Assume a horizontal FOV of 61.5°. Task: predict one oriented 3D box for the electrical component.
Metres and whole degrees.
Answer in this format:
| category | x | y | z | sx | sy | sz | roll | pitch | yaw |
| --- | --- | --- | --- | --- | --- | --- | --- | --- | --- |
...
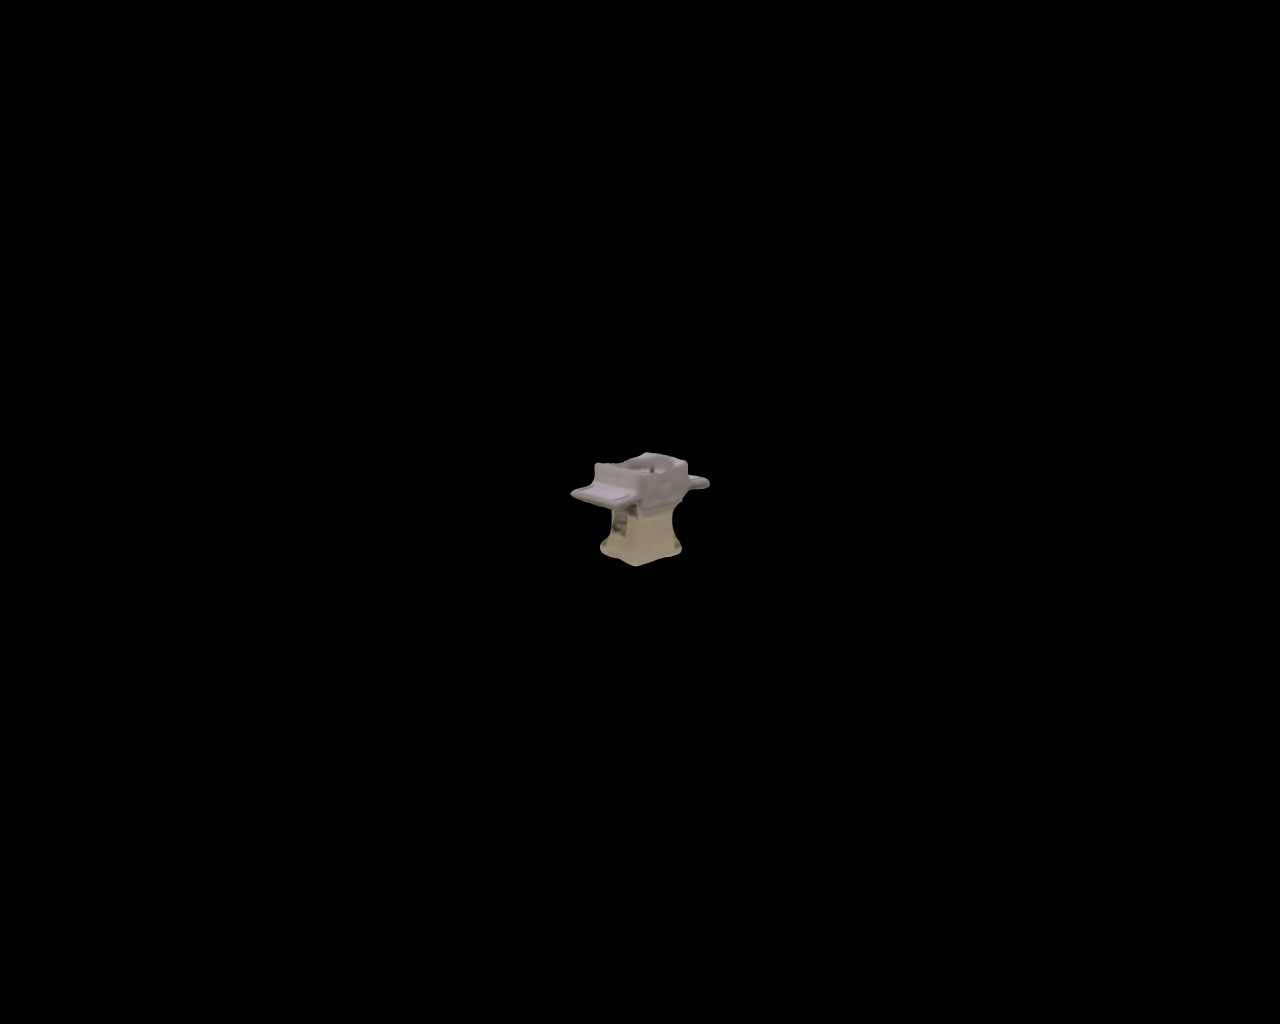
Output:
| category | x | y | z | sx | sy | sz | roll | pitch | yaw |
| --- | --- | --- | --- | --- | --- | --- | --- | --- | --- |
| electrical component | 0.001 | -0.003 | 0.650 | 0.081 | 0.063 | 0.042 | -14 | 22 | -40 |
